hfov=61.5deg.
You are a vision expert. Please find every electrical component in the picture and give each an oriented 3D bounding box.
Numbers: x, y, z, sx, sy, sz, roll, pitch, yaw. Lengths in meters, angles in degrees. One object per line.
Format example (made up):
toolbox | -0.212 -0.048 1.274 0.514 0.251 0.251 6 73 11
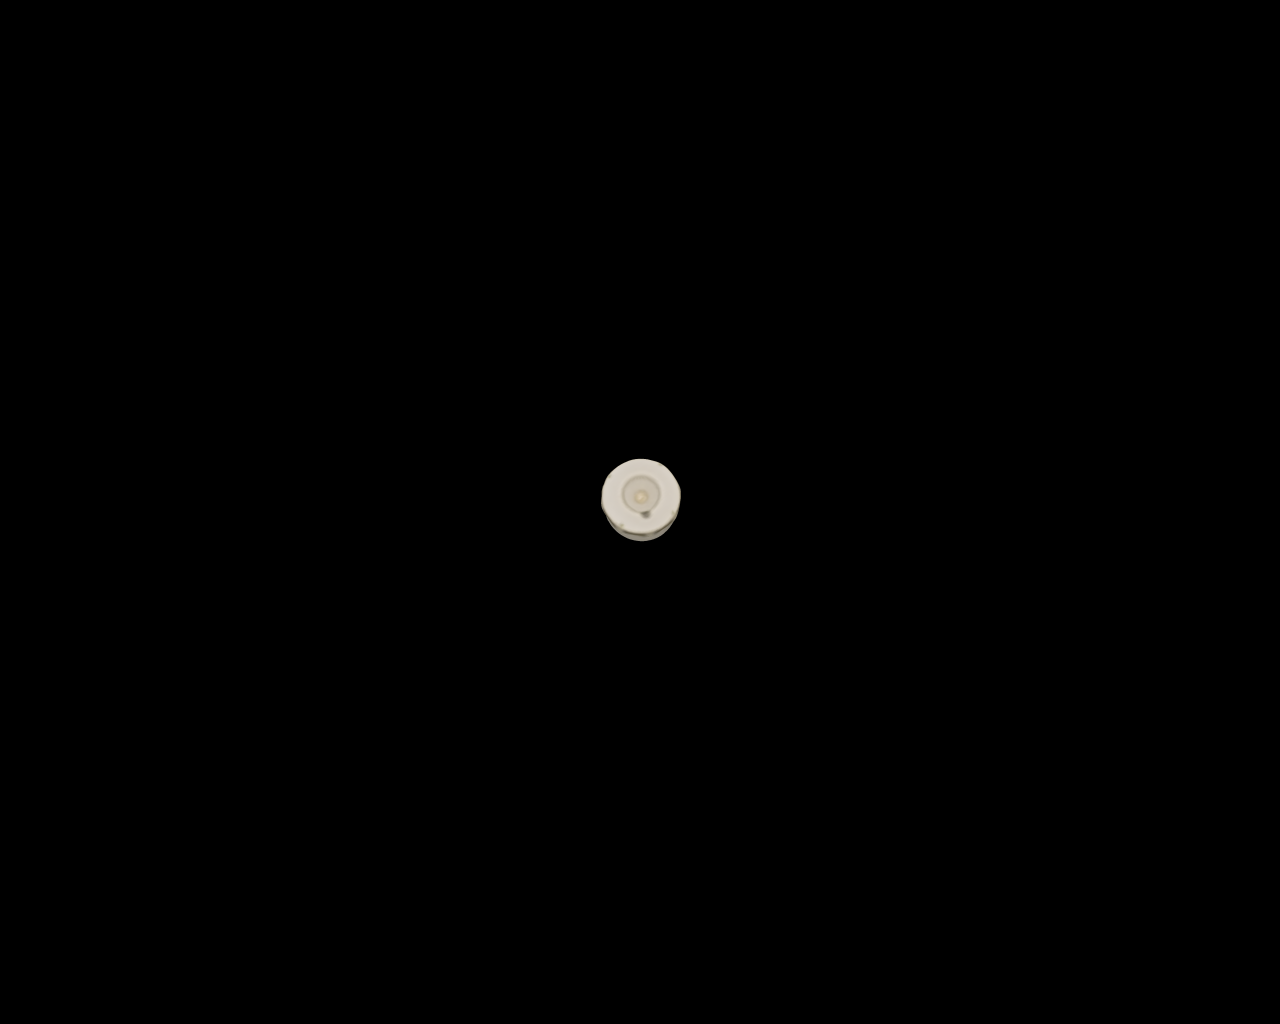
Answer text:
electrical component | 0.001 -0.003 0.650 0.048 0.048 0.062 0 -16 0
